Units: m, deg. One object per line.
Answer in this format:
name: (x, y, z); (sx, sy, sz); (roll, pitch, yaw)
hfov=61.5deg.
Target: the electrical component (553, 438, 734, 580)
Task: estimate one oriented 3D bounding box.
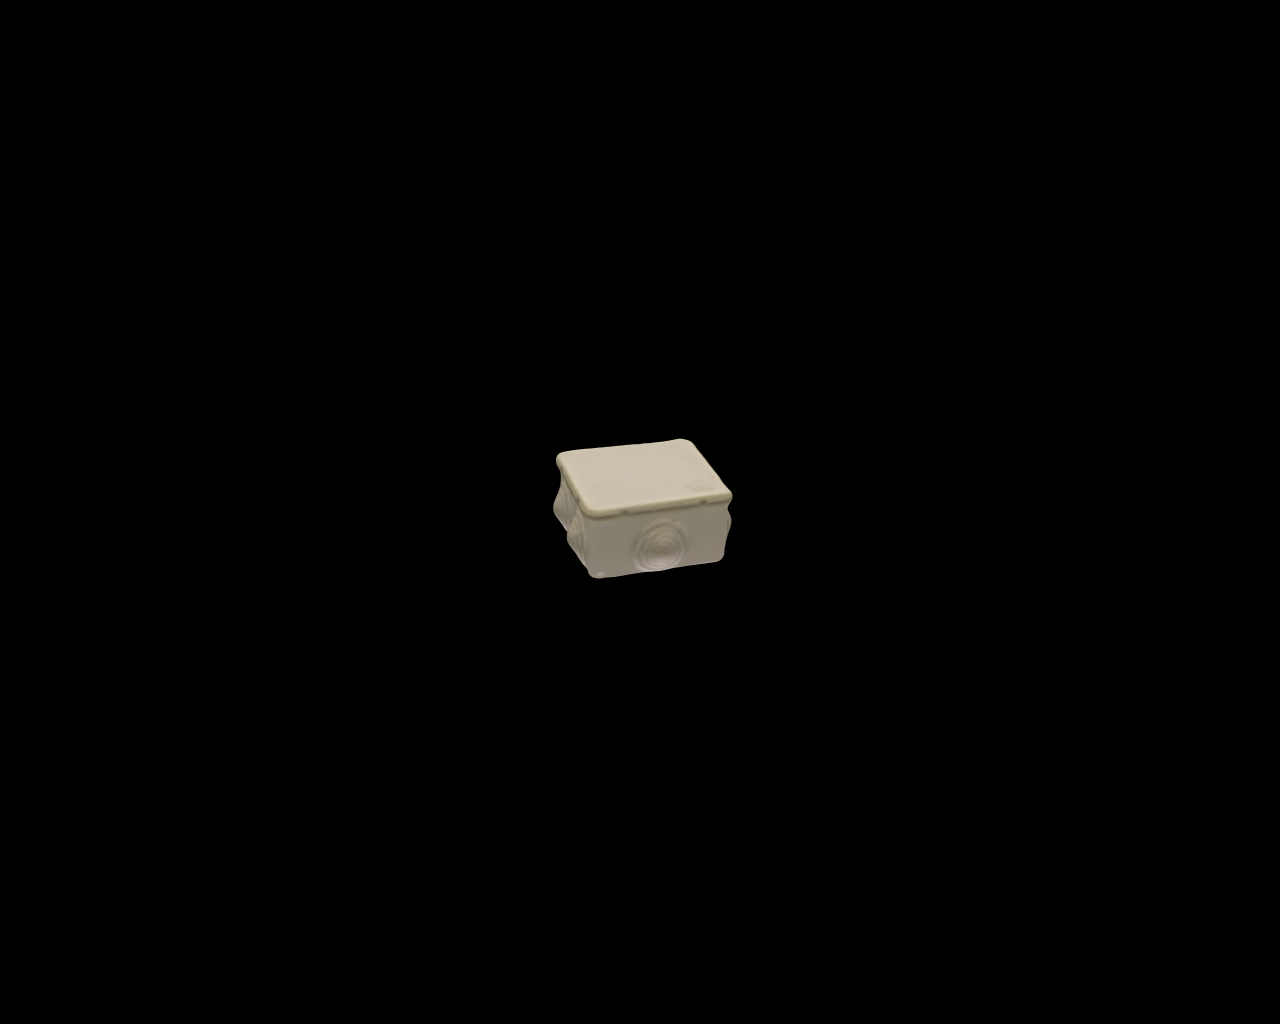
electrical component: (0.001, -0.003, 0.650); (0.100, 0.048, 0.100); (-7, 27, -14)
